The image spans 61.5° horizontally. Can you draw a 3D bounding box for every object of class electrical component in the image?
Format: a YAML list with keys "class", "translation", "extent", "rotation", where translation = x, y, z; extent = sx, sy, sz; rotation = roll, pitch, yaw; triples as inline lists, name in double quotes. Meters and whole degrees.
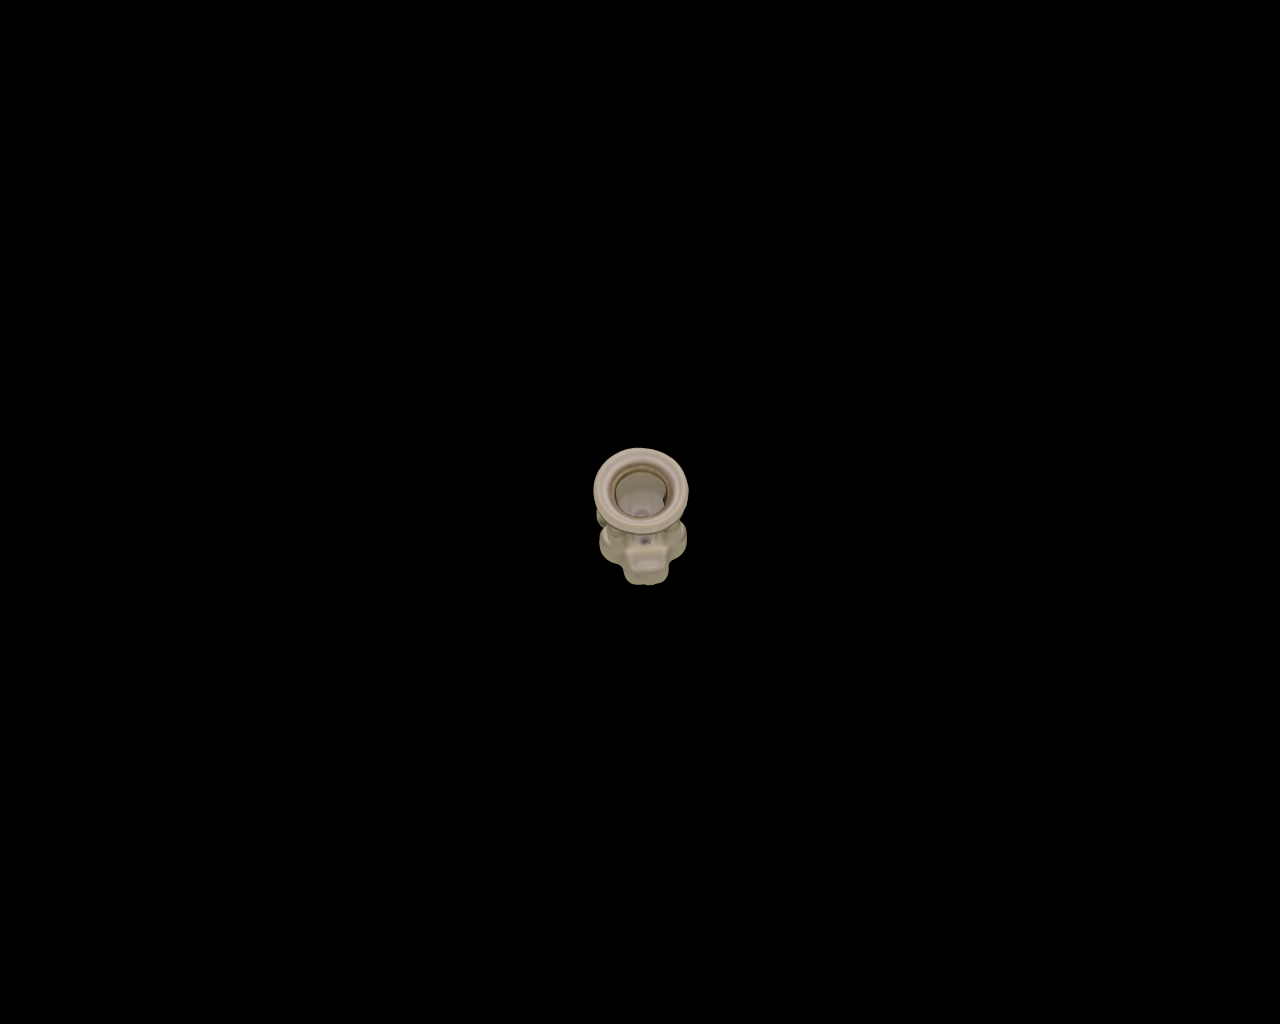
- class: "electrical component"
  translation: [0.001, -0.003, 0.650]
  extent: [0.058, 0.078, 0.056]
  rotation: [-4, -28, -2]
